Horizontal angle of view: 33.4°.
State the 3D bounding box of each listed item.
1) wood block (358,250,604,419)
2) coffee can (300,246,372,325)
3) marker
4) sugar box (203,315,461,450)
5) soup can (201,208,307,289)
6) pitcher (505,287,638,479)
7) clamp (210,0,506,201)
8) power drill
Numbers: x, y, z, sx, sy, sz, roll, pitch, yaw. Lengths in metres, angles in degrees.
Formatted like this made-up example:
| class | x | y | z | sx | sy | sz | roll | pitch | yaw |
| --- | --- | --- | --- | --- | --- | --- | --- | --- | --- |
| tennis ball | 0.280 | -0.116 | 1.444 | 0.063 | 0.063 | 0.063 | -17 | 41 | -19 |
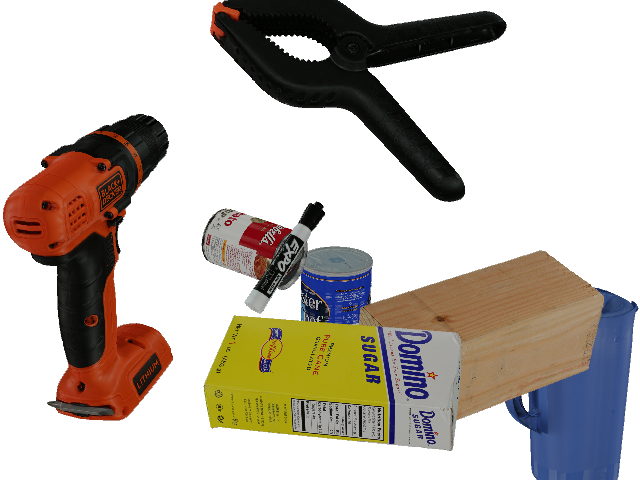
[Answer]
| class | x | y | z | sx | sy | sz | roll | pitch | yaw |
| --- | --- | --- | --- | --- | --- | --- | --- | --- | --- |
| wood block | 0.143 | 0.089 | 0.965 | 0.205 | 0.090 | 0.091 | -15 | 36 | -26 |
| coffee can | 0.022 | 0.091 | 1.524 | 0.103 | 0.140 | 0.103 | 0 | 20 | 0 |
| marker | -0.032 | 0.014 | 1.006 | 0.020 | 0.121 | 0.020 | 30 | -16 | 9 |
| sugar box | 0.012 | 0.100 | 0.776 | 0.176 | 0.048 | 0.093 | 1 | 31 | 11 |
| soup can | -0.075 | 0.009 | 1.207 | 0.102 | 0.068 | 0.068 | 19 | 9 | 29 |
| pitcher | 0.309 | 0.186 | 1.322 | 0.149 | 0.243 | 0.144 | 4 | 14 | 21 |
| clamp | 0.023 | -0.115 | 0.742 | 0.210 | 0.164 | 0.036 | 12 | -31 | -4 |
| power drill | -0.149 | 0.017 | 0.754 | 0.057 | 0.188 | 0.184 | 3 | 24 | 19 |
